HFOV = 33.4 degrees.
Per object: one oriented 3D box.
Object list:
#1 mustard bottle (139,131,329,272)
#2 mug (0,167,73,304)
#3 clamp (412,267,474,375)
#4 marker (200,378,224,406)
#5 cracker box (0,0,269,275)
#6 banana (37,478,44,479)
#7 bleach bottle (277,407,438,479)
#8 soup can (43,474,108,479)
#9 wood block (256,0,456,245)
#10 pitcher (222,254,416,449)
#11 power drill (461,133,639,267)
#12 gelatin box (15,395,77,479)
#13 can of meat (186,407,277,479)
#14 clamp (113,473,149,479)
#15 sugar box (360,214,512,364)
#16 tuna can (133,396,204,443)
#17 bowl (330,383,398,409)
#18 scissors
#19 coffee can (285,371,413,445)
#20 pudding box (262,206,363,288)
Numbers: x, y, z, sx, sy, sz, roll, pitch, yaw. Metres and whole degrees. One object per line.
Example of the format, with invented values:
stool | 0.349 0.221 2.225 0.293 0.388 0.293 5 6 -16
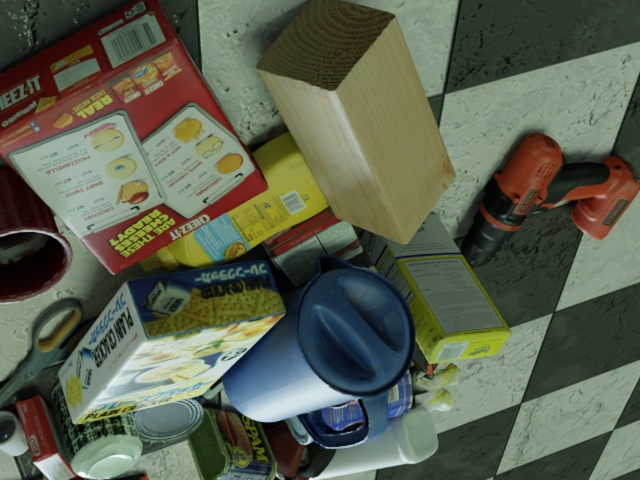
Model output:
mustard bottle | -0.087 -0.024 1.018 0.191 0.058 0.096 -30 146 1
mug | -0.273 -0.007 0.891 0.117 0.081 0.093 5 134 -38
clamp | 0.124 0.087 1.286 0.120 0.039 0.171 -2 115 -23
marker | -0.114 0.165 1.272 0.121 0.020 0.020 -40 143 17
cracker box | -0.158 -0.081 0.887 0.164 0.072 0.213 -28 146 1
banana | -0.366 0.297 1.256 0.197 0.037 0.070 -4 125 -31
bleach bottle | 0.027 0.288 1.434 0.251 0.068 0.102 -20 170 26
soup can | -0.279 0.271 1.220 0.068 0.102 0.068 -18 144 -14
wood block | 0.037 -0.101 0.934 0.090 0.090 0.206 -53 143 -19
pitcher | -0.011 0.132 1.130 0.145 0.149 0.243 33 150 -13
power drill | 0.268 -0.039 1.239 0.187 0.057 0.185 0 135 -34
gelatin box | -0.297 0.217 1.156 0.030 0.073 0.089 -22 153 -8
can of meat | -0.112 0.258 1.320 0.083 0.102 0.058 19 125 -44
clamp | -0.315 0.347 1.345 0.210 0.036 0.164 -26 152 -6
sugar box | 0.121 0.048 1.147 0.093 0.176 0.048 -2 136 -31
tuna can | -0.180 0.197 1.242 0.086 0.034 0.086 -11 135 -11
bowl | 0.060 0.120 1.202 0.055 0.162 0.162 24 123 -23
scissors | -0.285 0.133 1.118 0.096 0.016 0.202 7 132 -40
coffee can | 0.030 0.184 1.321 0.140 0.103 0.103 -13 142 -21
pudding box | -0.007 0.001 1.103 0.090 0.039 0.113 -28 157 1
